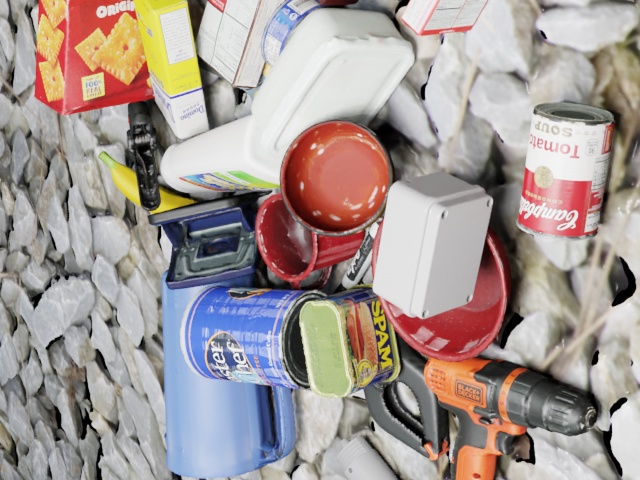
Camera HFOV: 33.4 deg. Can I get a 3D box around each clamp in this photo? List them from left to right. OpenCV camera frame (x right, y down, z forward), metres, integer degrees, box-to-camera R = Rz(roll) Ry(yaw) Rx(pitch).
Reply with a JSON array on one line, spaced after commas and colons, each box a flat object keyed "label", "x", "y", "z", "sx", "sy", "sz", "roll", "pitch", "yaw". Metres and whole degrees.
[{"label": "clamp", "x": -0.213, "y": -0.126, "z": 1.277, "sx": 0.171, "sy": 0.039, "sz": 0.120, "roll": -113, "pitch": 25, "yaw": -51}, {"label": "clamp", "x": 0.075, "y": 0.127, "z": 1.104, "sx": 0.210, "sy": 0.036, "sz": 0.165, "roll": 53, "pitch": 126, "yaw": 14}]

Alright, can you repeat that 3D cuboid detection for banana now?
[{"label": "banana", "x": -0.202, "y": -0.052, "z": 1.333, "sx": 0.198, "sy": 0.069, "sz": 0.037, "roll": 26, "pitch": 80, "yaw": 33}]

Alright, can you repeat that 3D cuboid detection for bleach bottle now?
[{"label": "bleach bottle", "x": -0.103, "y": -0.086, "z": 1.202, "sx": 0.251, "sy": 0.102, "sz": 0.068, "roll": -7, "pitch": 70, "yaw": 57}]

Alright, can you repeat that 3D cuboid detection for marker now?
[{"label": "marker", "x": 0.042, "y": 0.026, "z": 1.124, "sx": 0.020, "sy": 0.020, "sz": 0.121, "roll": 49, "pitch": 132, "yaw": 25}]

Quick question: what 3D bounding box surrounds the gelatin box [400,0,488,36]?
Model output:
[{"label": "gelatin box", "x": 0.119, "y": -0.222, "z": 0.925, "sx": 0.030, "sy": 0.073, "sz": 0.089, "roll": 49, "pitch": 133, "yaw": 25}]

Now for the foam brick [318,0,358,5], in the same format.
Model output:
[{"label": "foam brick", "x": 0.027, "y": -0.269, "z": 1.025, "sx": 0.078, "sy": 0.051, "sz": 0.053, "roll": -40, "pitch": 72, "yaw": 46}]

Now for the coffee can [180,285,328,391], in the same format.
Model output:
[{"label": "coffee can", "x": -0.061, "y": 0.101, "z": 1.116, "sx": 0.141, "sy": 0.102, "sz": 0.103, "roll": 1, "pitch": 103, "yaw": 38}]

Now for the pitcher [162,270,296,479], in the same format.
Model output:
[{"label": "pitcher", "x": -0.116, "y": 0.150, "z": 1.261, "sx": 0.145, "sy": 0.149, "sz": 0.243, "roll": -140, "pitch": 46, "yaw": -76}]

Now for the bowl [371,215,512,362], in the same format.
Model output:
[{"label": "bowl", "x": 0.125, "y": 0.031, "z": 1.011, "sx": 0.162, "sy": 0.055, "sz": 0.162, "roll": 17, "pitch": 114, "yaw": 43}]

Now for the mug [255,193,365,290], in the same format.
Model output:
[{"label": "mug", "x": -0.007, "y": 0.001, "z": 1.123, "sx": 0.093, "sy": 0.081, "sz": 0.117, "roll": 15, "pitch": 113, "yaw": 43}]

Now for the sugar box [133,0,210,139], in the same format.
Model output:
[{"label": "sugar box", "x": -0.169, "y": -0.209, "z": 1.200, "sx": 0.176, "sy": 0.048, "sz": 0.093, "roll": 87, "pitch": 157, "yaw": -43}]

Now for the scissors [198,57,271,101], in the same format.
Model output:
[{"label": "scissors", "x": -0.081, "y": -0.194, "z": 1.191, "sx": 0.202, "sy": 0.016, "sz": 0.096, "roll": 43, "pitch": 128, "yaw": 29}]

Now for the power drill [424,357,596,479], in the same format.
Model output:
[{"label": "power drill", "x": 0.177, "y": 0.207, "z": 1.011, "sx": 0.185, "sy": 0.057, "sz": 0.188, "roll": 15, "pitch": 110, "yaw": 48}]

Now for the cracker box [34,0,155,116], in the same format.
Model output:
[{"label": "cracker box", "x": -0.238, "y": -0.262, "z": 1.228, "sx": 0.072, "sy": 0.163, "sz": 0.214, "roll": 32, "pitch": 124, "yaw": 34}]

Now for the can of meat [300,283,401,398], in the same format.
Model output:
[{"label": "can of meat", "x": 0.028, "y": 0.100, "z": 1.057, "sx": 0.058, "sy": 0.083, "sz": 0.102, "roll": -8, "pitch": 92, "yaw": 38}]

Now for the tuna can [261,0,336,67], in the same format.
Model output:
[{"label": "tuna can", "x": -0.016, "y": -0.202, "z": 1.067, "sx": 0.034, "sy": 0.085, "sz": 0.086, "roll": 41, "pitch": 129, "yaw": 29}]

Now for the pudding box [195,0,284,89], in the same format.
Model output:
[{"label": "pudding box", "x": -0.088, "y": -0.233, "z": 1.155, "sx": 0.090, "sy": 0.039, "sz": 0.114, "roll": 43, "pitch": 125, "yaw": 37}]

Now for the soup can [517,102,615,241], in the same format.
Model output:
[{"label": "soup can", "x": 0.205, "y": -0.058, "z": 0.890, "sx": 0.069, "sy": 0.068, "sz": 0.102, "roll": 22, "pitch": 117, "yaw": 41}]
